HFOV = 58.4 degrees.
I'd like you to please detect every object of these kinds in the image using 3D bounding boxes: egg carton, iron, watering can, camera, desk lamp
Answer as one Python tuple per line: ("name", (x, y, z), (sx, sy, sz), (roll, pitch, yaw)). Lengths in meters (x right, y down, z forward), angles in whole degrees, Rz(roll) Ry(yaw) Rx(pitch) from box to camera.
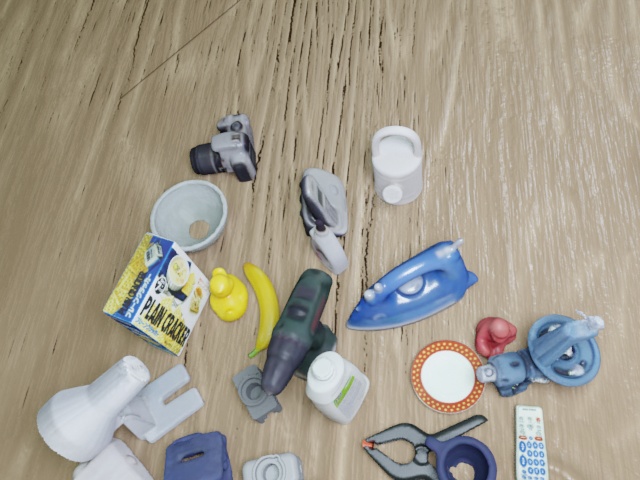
("egg carton", (-0.355, 0.424, 0.995), (0.150, 0.069, 0.107), (37, 75, 23))
("iron", (0.156, 0.080, 1.040), (0.258, 0.142, 0.118), (-28, 63, -5))
("watering can", (0.154, -0.151, 1.126), (0.101, 0.194, 0.172), (-16, 62, 2))
("camera", (-0.217, -0.205, 1.267), (0.136, 0.101, 0.143), (-9, 63, 5))
("desk lamp", (-0.337, 0.281, 0.982), (0.203, 0.214, 0.117), (-36, 63, -9))

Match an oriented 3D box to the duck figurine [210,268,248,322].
("duck figurine", (-0.186, 0.103, 1.118), (0.077, 0.086, 0.104), (-18, 62, 1))

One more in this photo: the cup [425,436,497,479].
("cup", (0.219, 0.360, 0.917), (0.117, 0.095, 0.092), (30, 72, 22))

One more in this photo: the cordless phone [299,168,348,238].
("cordless phone", (-0.001, -0.096, 1.130), (0.094, 0.185, 0.147), (-9, 63, 5))

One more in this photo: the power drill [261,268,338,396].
("power drill", (-0.028, 0.175, 0.986), (0.075, 0.209, 0.230), (11, 66, 15))

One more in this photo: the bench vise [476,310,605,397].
("bench vise", (0.362, 0.190, 0.907), (0.207, 0.220, 0.121), (-33, 63, -7))

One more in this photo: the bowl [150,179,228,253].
("bowl", (-0.266, -0.039, 1.208), (0.167, 0.075, 0.167), (-4, 63, 8))

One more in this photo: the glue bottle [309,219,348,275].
("glue bottle", (0.010, 0.004, 1.085), (0.037, 0.173, 0.078), (-44, 65, -12))

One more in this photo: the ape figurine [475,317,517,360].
("ape figurine", (0.308, 0.164, 1.001), (0.078, 0.092, 0.076), (-15, 62, 2))

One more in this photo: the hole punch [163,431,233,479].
("hole punch", (-0.214, 0.382, 0.980), (0.108, 0.091, 0.101), (-17, 62, 1))
